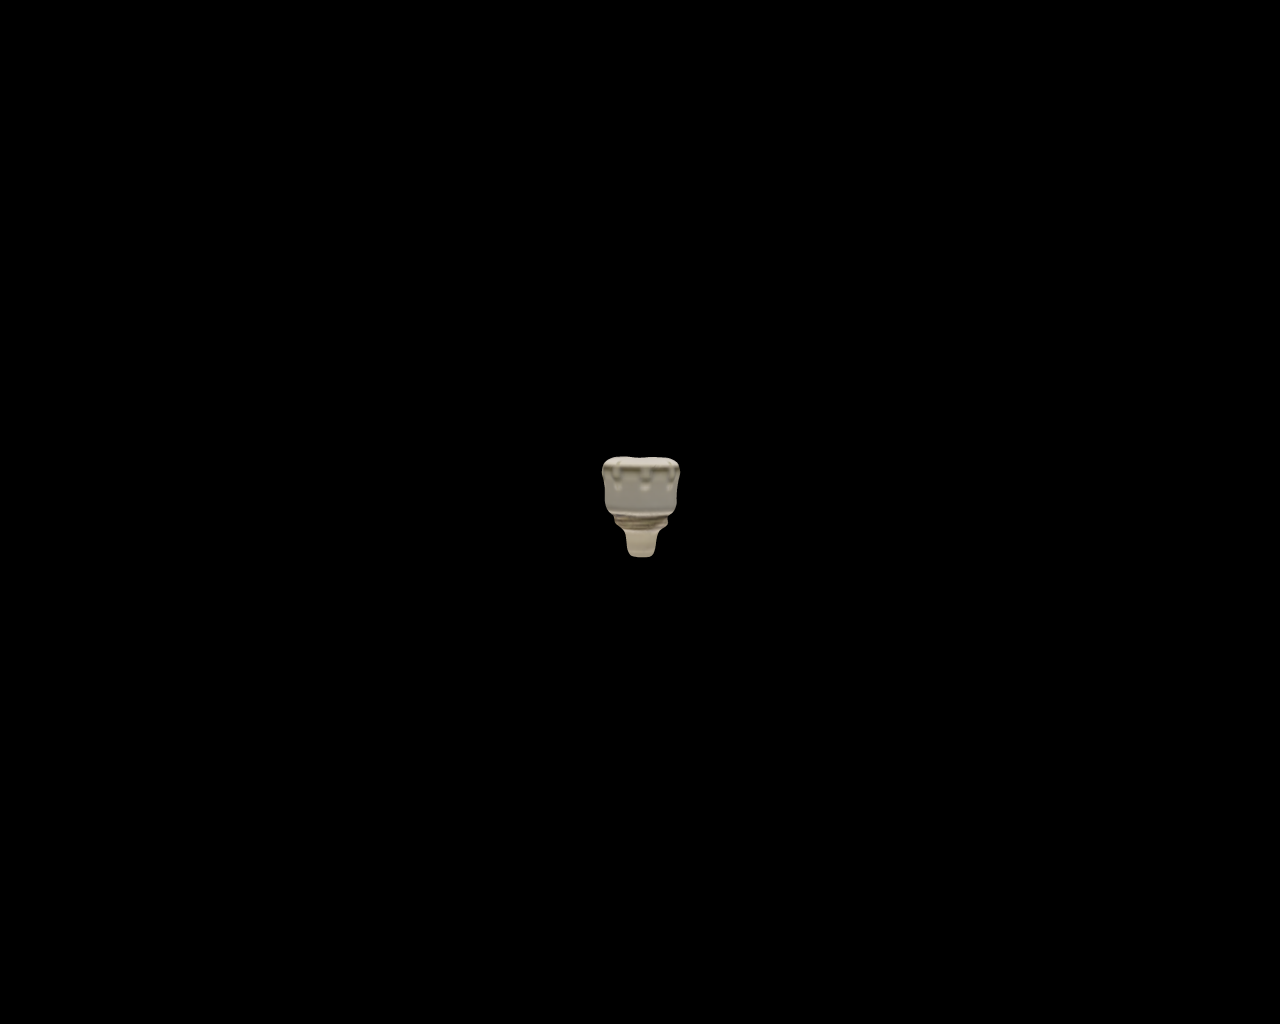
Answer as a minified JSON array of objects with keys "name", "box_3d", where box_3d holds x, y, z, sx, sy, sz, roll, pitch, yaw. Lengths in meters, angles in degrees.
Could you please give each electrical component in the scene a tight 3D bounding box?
[{"name":"electrical component","box_3d":[0.001,-0.003,0.650,0.048,0.062,0.048,0,5,0]}]
